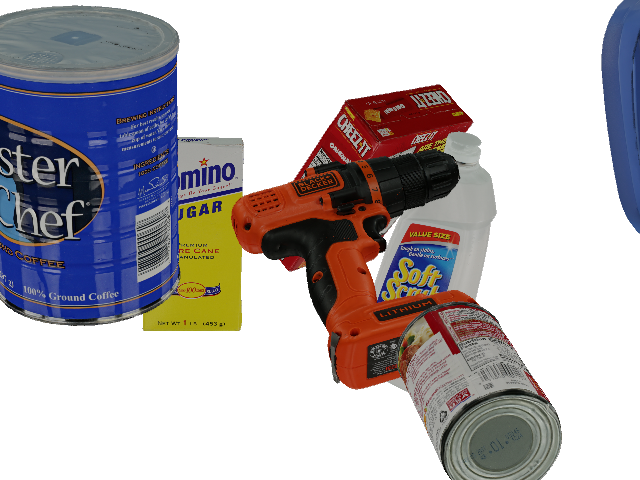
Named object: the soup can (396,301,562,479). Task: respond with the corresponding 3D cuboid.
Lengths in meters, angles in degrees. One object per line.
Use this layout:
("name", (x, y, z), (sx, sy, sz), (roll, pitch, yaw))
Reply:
("soup can", (0.087, 0.087, 0.601), (0.068, 0.068, 0.102), (0, 24, -10))

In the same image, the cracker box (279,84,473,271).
("cracker box", (0.048, -0.071, 1.193), (0.163, 0.072, 0.214), (-17, -28, -45))

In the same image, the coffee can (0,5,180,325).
("coffee can", (-0.125, -0.041, 0.563), (0.103, 0.140, 0.103), (3, 28, -2))

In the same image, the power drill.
("power drill", (0.045, 0.011, 0.776), (0.184, 0.057, 0.188), (-17, 44, -12))

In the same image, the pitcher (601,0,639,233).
("pitcher", (0.239, -0.050, 0.604), (0.149, 0.243, 0.145), (-4, 22, 15))

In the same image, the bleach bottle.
("bleach bottle", (0.098, 0.017, 0.972), (0.103, 0.251, 0.067), (28, 35, 28))

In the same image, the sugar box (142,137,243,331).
("sugar box", (-0.117, -0.006, 0.982), (0.093, 0.176, 0.048), (0, 14, -5))
